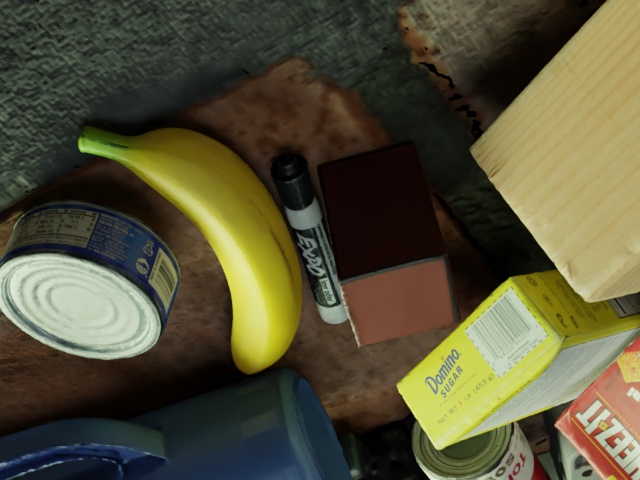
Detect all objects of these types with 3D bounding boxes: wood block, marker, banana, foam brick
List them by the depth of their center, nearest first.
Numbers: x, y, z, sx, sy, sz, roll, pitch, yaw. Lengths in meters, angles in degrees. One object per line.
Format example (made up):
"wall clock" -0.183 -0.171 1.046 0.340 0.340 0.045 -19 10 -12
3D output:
"wood block" 0.172 -0.075 0.433 0.090 0.091 0.206 -7 147 -48
"foam brick" 0.032 0.001 0.514 0.051 0.078 0.053 -14 136 5
"banana" -0.044 0.007 0.537 0.070 0.037 0.197 3 141 27
"marker" -0.004 0.001 0.548 0.020 0.020 0.121 -15 138 3

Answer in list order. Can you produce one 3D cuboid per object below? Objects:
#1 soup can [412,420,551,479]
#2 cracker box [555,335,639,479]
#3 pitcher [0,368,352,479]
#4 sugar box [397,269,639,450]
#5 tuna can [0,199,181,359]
"soup can" 0.107 0.148 0.694 0.068 0.068 0.102 -23 136 12
"cracker box" 0.246 0.041 0.554 0.163 0.072 0.214 -5 138 -47
"pitcher" -0.110 0.160 0.620 0.243 0.145 0.149 -23 177 7
"sugar box" 0.129 0.053 0.564 0.175 0.048 0.093 -8 147 -50
"tuna can" -0.113 0.021 0.518 0.086 0.033 0.086 7 140 6
